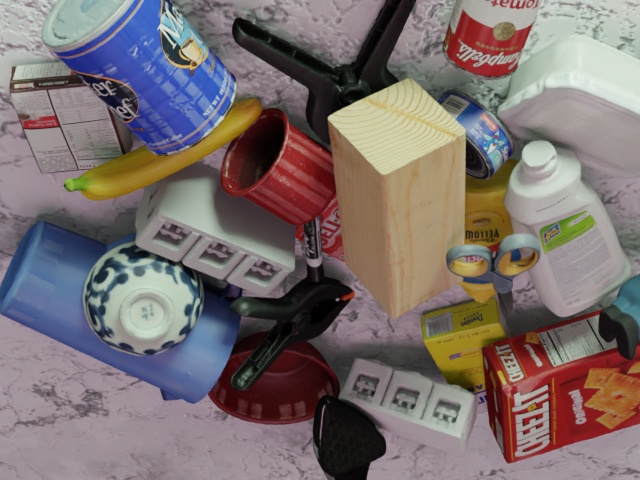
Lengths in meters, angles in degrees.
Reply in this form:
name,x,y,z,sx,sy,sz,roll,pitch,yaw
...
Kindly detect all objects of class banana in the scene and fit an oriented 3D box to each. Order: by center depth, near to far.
name,x,y,z,sx,sy,sz,roll,pitch,yaw
banana,-0.145,-0.079,1.002,0.197,0.070,0.037,-27,97,-14

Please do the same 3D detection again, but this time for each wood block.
name,x,y,z,sx,sy,sz,roll,pitch,yaw
wood block,0.075,-0.034,0.994,0.090,0.091,0.206,-27,142,-16

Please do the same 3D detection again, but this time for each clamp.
name,x,y,z,sx,sy,sz,roll,pitch,yaw
clamp,0.035,-0.147,0.962,0.165,0.036,0.210,-19,137,12
clamp,-0.033,0.078,1.144,0.039,0.171,0.120,36,145,29

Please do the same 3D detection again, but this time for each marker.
name,x,y,z,sx,sy,sz,roll,pitch,yaw
marker,-0.007,0.001,1.095,0.020,0.020,0.121,-1,138,3

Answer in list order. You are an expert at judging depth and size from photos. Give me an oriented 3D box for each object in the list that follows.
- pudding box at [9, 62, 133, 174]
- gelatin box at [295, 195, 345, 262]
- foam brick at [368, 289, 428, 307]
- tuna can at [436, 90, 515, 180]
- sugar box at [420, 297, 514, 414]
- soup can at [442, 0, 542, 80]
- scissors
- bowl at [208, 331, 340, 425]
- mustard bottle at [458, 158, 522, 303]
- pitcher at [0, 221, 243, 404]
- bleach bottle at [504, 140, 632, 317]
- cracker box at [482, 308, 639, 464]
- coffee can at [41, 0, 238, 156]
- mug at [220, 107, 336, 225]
name,x,y,z,sx,sy,sz,roll,pitch,yaw
pudding box,-0.233,-0.115,1.004,0.090,0.039,0.113,-5,141,3
gelatin box,0.022,-0.022,1.106,0.073,0.030,0.089,27,132,-26
foam brick,0.081,0.036,1.134,0.053,0.051,0.078,-9,161,13
tuna can,0.135,-0.096,0.980,0.033,0.086,0.086,-46,132,-11
sugar box,0.191,0.143,1.274,0.093,0.048,0.176,-16,134,17
soup can,0.147,-0.193,0.885,0.068,0.068,0.102,7,137,-7
scissors,0.162,0.040,1.050,0.096,0.016,0.202,0,156,-4
bowl,-0.056,0.158,1.289,0.162,0.055,0.162,1,138,1
mustard bottle,0.166,-0.001,1.105,0.096,0.058,0.191,-4,138,6
pitcher,-0.210,0.065,1.148,0.242,0.149,0.145,26,158,-21
bleach bottle,0.237,-0.019,1.030,0.102,0.068,0.250,-33,144,0
cracker box,0.304,0.165,1.239,0.213,0.072,0.164,-17,136,-3
coffee can,-0.151,-0.154,0.909,0.103,0.103,0.140,-21,133,23
mug,-0.042,-0.066,1.026,0.081,0.093,0.117,31,160,-35
